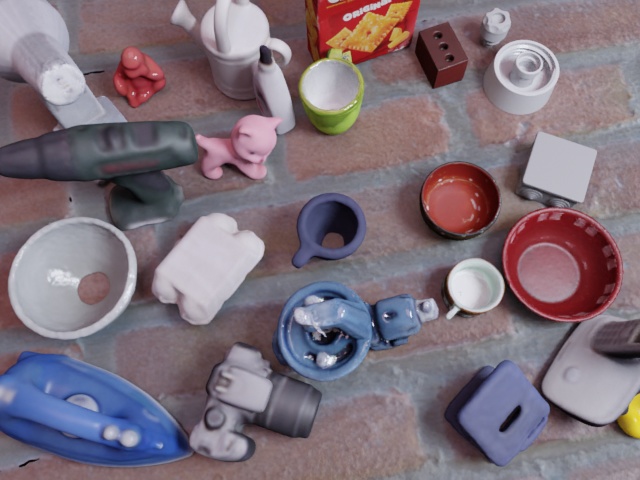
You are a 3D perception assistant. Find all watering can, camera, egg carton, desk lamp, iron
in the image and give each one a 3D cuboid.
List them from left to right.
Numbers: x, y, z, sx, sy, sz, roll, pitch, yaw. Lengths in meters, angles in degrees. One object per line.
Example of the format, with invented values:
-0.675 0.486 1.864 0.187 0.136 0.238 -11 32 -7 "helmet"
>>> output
-0.357 -0.213 0.792 0.118 0.213 0.203 -40 76 -11 "desk lamp"
-0.284 0.214 0.692 0.258 0.141 0.119 17 73 6 "iron"
-0.154 0.037 0.786 0.107 0.069 0.150 34 76 11 "egg carton"
-0.129 -0.296 0.827 0.173 0.194 0.101 -3 72 0 "watering can"
-0.075 0.212 0.712 0.136 0.101 0.143 18 73 6 "camera"

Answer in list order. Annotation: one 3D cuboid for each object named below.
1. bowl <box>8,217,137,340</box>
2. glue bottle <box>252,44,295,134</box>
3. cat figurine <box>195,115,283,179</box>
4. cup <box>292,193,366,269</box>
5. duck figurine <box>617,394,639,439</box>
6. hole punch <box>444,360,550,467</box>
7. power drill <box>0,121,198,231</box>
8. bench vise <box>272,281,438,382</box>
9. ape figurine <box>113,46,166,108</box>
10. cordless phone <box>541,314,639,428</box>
-0.322 0.057 0.778 0.167 0.075 0.167 0 72 0 "bowl"
-0.071 -0.221 0.814 0.037 0.173 0.078 -32 74 -9 "glue bottle"
-0.115 -0.139 0.817 0.128 0.118 0.067 -2 72 0 "cat figurine"
0.007 0.003 0.782 0.091 0.095 0.118 40 77 12 "cup"
0.431 0.210 0.717 0.104 0.086 0.077 -20 73 -6 "duck figurine"
0.227 0.216 0.714 0.101 0.091 0.109 43 77 13 "hole punch"
-0.266 -0.085 0.753 0.229 0.208 0.075 -15 72 -4 "power drill"
0.036 0.088 0.689 0.207 0.220 0.121 -29 74 -8 "bench vise"
-0.278 -0.257 0.869 0.078 0.092 0.076 2 72 1 "ape figurine"
0.357 0.150 0.685 0.094 0.185 0.148 35 76 11 "cordless phone"
